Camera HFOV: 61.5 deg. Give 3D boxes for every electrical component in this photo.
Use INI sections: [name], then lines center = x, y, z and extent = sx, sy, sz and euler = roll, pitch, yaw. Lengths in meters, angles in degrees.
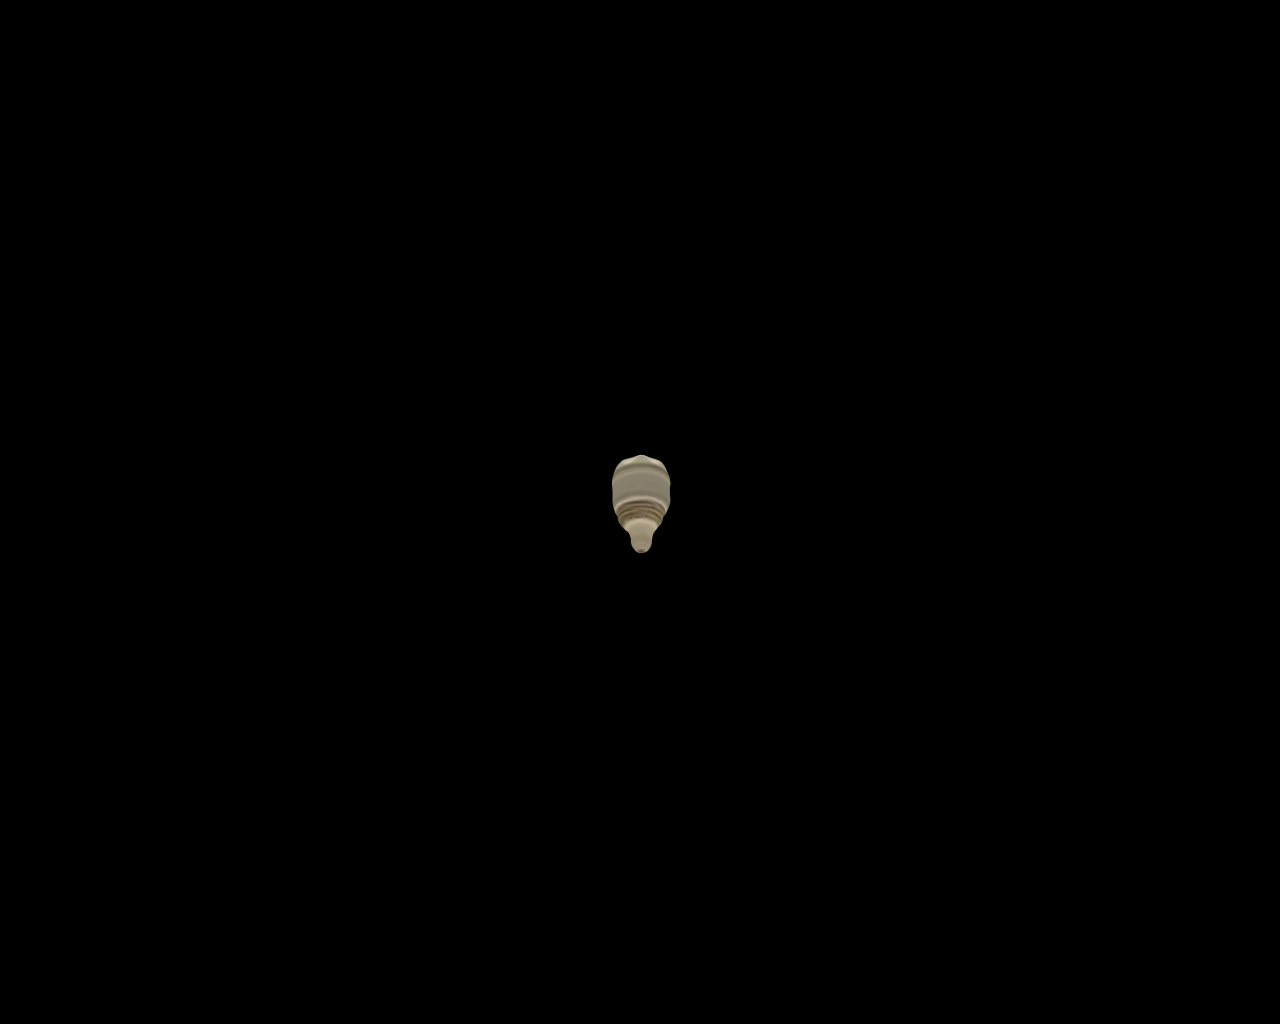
[electrical component]
center = 0.001, -0.003, 0.650
extent = 0.035, 0.061, 0.035
euler = 0, -30, 0
